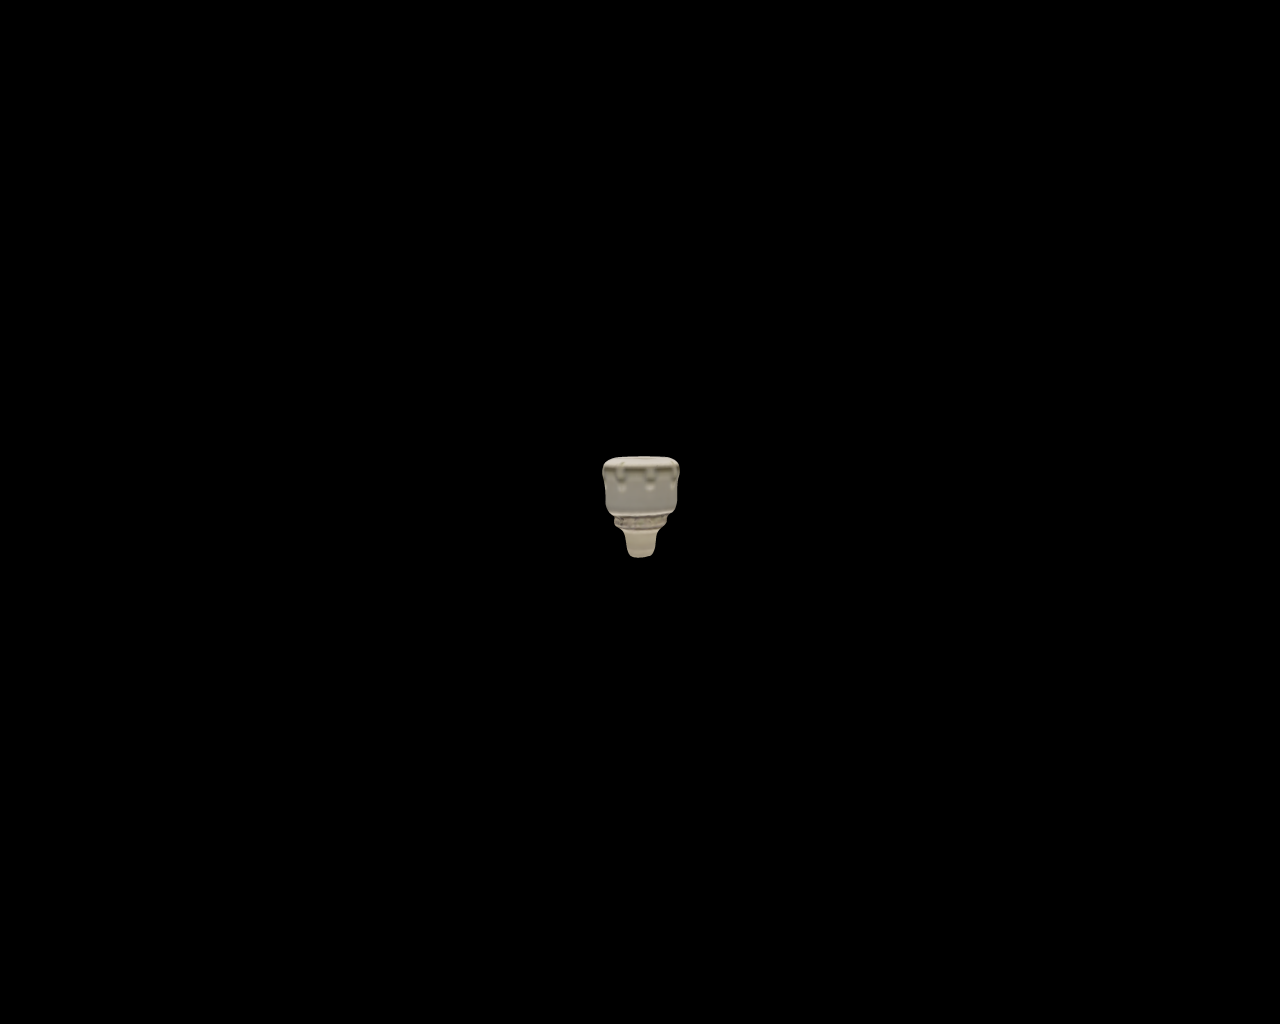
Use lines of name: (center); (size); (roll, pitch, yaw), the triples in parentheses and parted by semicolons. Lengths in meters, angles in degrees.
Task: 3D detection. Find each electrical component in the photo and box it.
electrical component: (0.001, -0.003, 0.650); (0.048, 0.062, 0.048); (0, 4, 0)
